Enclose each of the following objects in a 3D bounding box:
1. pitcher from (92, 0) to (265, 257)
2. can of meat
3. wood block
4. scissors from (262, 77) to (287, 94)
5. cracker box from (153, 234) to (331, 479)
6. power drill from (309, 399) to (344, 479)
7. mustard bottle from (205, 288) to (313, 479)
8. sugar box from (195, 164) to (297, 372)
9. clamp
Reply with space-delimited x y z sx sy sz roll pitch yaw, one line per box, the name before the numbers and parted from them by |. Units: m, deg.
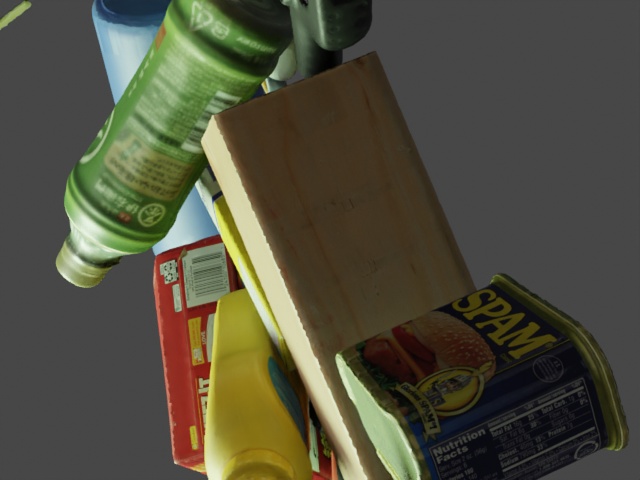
pitcher | -0.100 -0.104 0.875 0.149 0.144 0.243 40 151 43
can of meat | 0.062 0.064 0.442 0.102 0.084 0.057 -135 24 -68
wood block | 0.022 0.021 0.552 0.091 0.090 0.206 164 83 -81
scissors | -0.059 -0.190 0.724 0.202 0.016 0.096 70 169 -21
cracker box | -0.055 0.110 0.855 0.213 0.072 0.164 50 -153 -64
power drill | 0.018 0.139 0.692 0.184 0.057 0.187 102 171 -54
mustard bottle | -0.035 0.107 0.635 0.191 0.058 0.096 -97 -9 -68
sugar box | -0.014 -0.012 0.665 0.048 0.093 0.176 83 161 -54
clamp | -0.010 -0.138 0.504 0.120 0.039 0.171 62 174 -6
